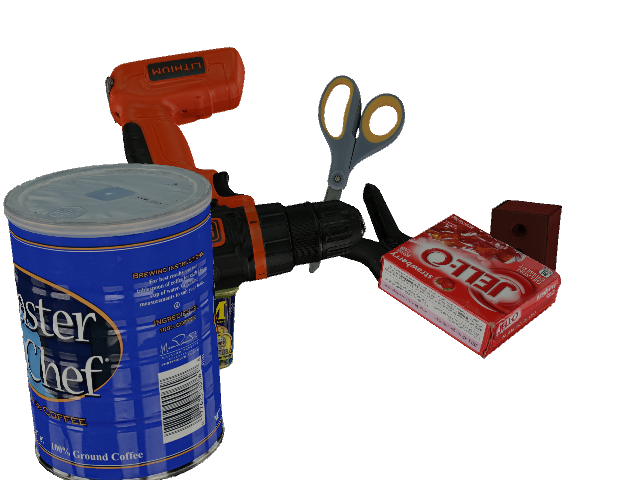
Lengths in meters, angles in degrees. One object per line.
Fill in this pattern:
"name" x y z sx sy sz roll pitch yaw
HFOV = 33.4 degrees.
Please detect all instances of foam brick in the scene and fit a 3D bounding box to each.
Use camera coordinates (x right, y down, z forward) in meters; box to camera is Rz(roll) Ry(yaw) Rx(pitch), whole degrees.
"foam brick" 0.181 0.007 0.948 0.053 0.078 0.051 8 16 24

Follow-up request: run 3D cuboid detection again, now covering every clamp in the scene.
"clamp" 0.071 0.015 1.247 0.164 0.036 0.210 -22 52 -39

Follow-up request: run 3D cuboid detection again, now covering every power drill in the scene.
"power drill" -0.075 -0.052 0.770 0.184 0.188 0.057 -10 -33 -9

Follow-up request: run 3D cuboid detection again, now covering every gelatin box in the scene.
"gelatin box" 0.093 0.026 0.670 0.089 0.030 0.073 33 44 32

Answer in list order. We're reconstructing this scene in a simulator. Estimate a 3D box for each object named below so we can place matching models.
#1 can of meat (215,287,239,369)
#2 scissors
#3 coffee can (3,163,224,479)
"can of meat" -0.132 0.083 1.032 0.101 0.084 0.058 -5 19 -26
"scissors" 0.037 -0.067 1.058 0.096 0.202 0.016 -1 -12 4
"coffee can" -0.104 0.040 0.556 0.103 0.140 0.103 -1 20 0
